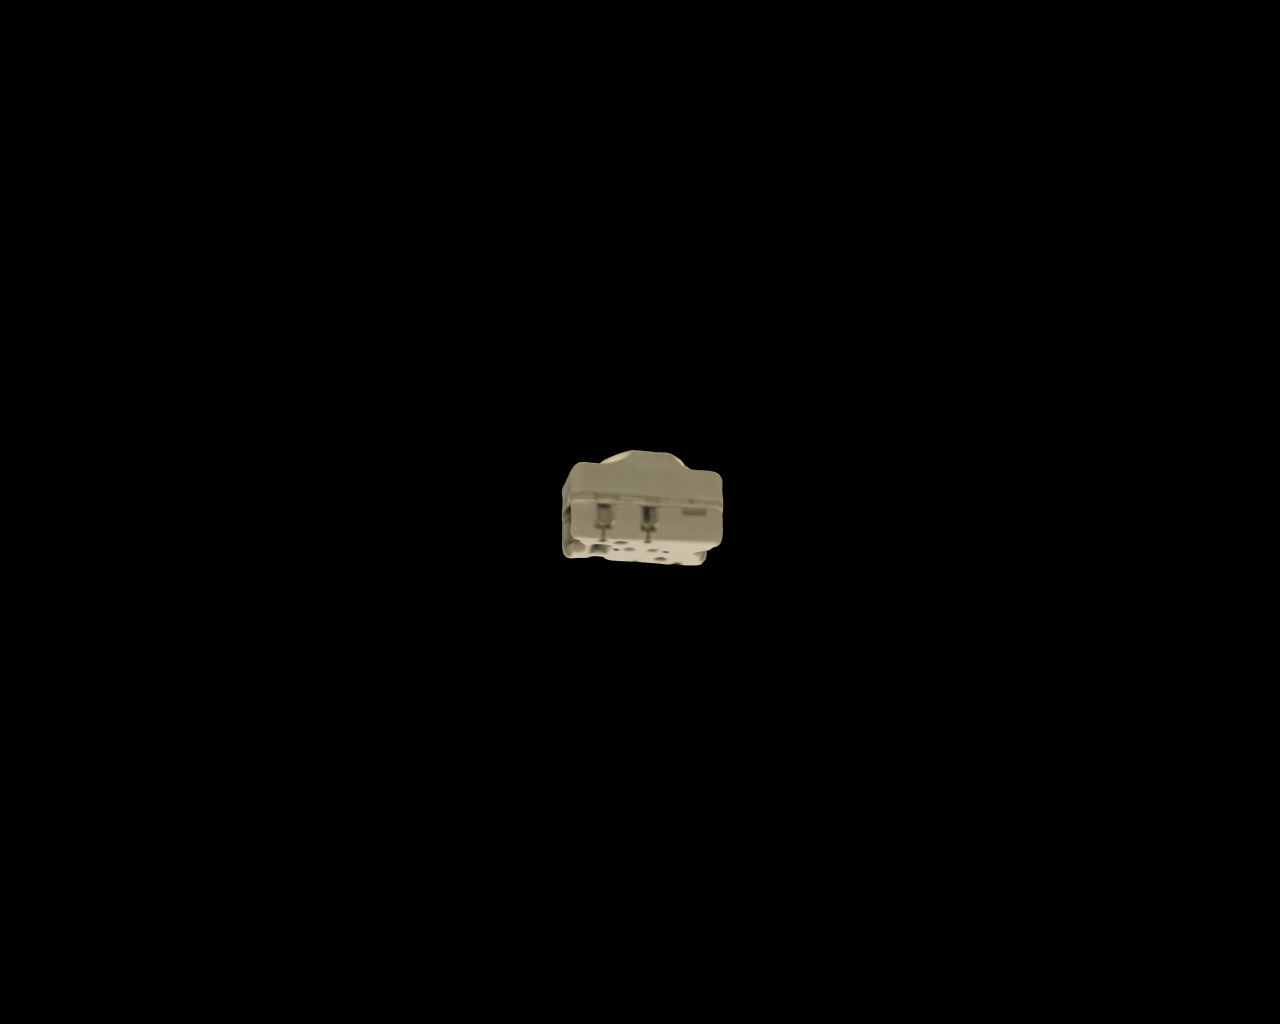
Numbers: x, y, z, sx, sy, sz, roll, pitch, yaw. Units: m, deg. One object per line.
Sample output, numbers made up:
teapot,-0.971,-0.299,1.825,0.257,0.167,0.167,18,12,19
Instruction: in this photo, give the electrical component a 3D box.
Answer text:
electrical component,0.001,-0.003,0.650,0.089,0.056,0.050,4,-19,-12
